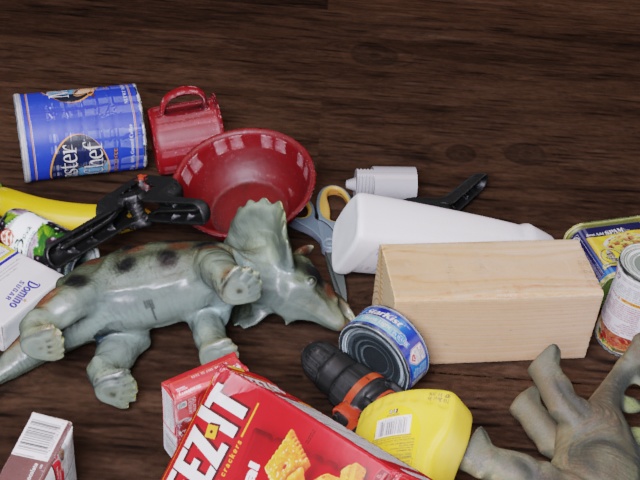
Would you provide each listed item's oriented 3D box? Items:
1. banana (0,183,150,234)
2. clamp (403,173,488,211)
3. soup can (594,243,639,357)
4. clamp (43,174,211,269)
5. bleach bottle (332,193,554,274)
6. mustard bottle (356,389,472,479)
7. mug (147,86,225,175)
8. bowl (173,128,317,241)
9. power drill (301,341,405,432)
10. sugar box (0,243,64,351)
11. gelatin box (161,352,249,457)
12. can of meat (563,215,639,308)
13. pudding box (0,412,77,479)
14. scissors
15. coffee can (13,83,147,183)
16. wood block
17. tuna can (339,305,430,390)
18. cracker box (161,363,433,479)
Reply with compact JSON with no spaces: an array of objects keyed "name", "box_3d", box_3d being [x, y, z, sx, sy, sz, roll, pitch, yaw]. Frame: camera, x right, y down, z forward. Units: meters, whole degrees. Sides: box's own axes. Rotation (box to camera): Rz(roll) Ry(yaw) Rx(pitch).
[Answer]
[{"name":"banana","box_3d":[-0.288,-0.033,1.182,0.198,0.037,0.069,13,40,10]},{"name":"clamp","box_3d":[0.148,-0.018,1.208,0.171,0.039,0.120,-20,40,-20]},{"name":"soup can","box_3d":[0.322,0.062,1.076,0.068,0.102,0.068,3,39,-3]},{"name":"clamp","box_3d":[-0.179,-0.032,1.092,0.164,0.036,0.210,-14,17,8]},{"name":"bleach bottle","box_3d":[0.146,0.009,1.136,0.250,0.103,0.068,9,64,-14]},{"name":"mustard bottle","box_3d":[0.058,0.207,0.815,0.096,0.058,0.191,-16,38,33]},{"name":"mug","box_3d":[-0.158,-0.130,1.256,0.081,0.117,0.093,-11,48,-11]},{"name":"bowl","box_3d":[-0.082,-0.050,1.193,0.162,0.055,0.162,-3,51,4]},{"name":"power drill","box_3d":[0.001,0.177,0.937,0.187,0.057,0.185,-29,50,-34]},{"name":"sugar box","box_3d":[-0.353,0.040,1.081,0.176,0.048,0.093,27,44,20]},{"name":"gelatin box","box_3d":[-0.100,0.149,0.937,0.073,0.089,0.030,-20,45,-27]},{"name":"can of meat","box_3d":[0.326,0.025,1.158,0.102,0.057,0.084,-7,43,-14]},{"name":"pudding box","box_3d":[-0.230,0.210,0.850,0.039,0.090,0.113,12,39,6]},{"name":"scissors","box_3d":[-0.008,0.001,1.185,0.096,0.016,0.201,6,39,4]},{"name":"coffee can","box_3d":[-0.279,-0.125,1.244,0.140,0.103,0.103,-8,41,-15]},{"name":"wood block","box_3d":[0.163,0.061,1.070,0.206,0.091,0.090,-2,39,-7]},{"name":"tuna can","box_3d":[0.060,0.106,1.009,0.086,0.086,0.033,30,47,27]},{"name":"cracker box","box_3d":[-0.030,0.205,0.778,0.214,0.072,0.164,23,84,46]}]
